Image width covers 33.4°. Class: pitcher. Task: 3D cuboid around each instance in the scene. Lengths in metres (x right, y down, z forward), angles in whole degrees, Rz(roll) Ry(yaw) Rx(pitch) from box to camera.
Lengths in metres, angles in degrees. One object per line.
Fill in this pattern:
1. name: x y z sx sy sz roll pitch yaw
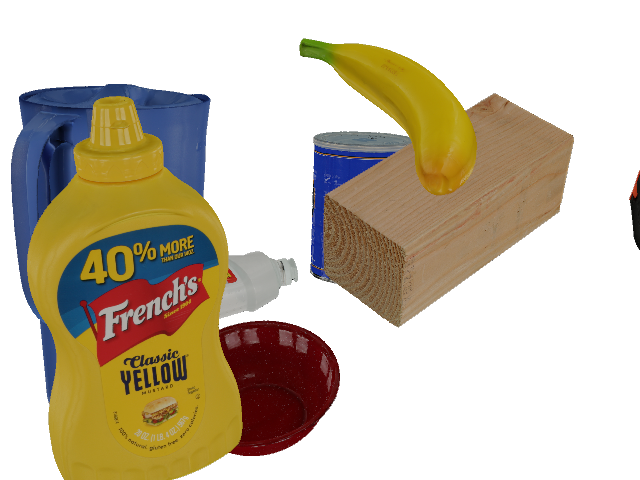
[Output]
1. pitcher: -0.153 0.011 0.773 0.149 0.243 0.145 -4 15 -23

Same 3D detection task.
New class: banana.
1. banana: 0.053 -0.078 0.652 0.069 0.037 0.198 -12 34 -20

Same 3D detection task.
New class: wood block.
1. wood block: 0.107 -0.029 0.894 0.205 0.090 0.091 -32 51 -31

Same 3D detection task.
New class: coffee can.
1. coffee can: 0.042 -0.034 1.081 0.103 0.140 0.103 2 13 -1

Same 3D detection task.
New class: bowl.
1. bowl: -0.059 0.149 1.008 0.162 0.055 0.162 -4 38 3

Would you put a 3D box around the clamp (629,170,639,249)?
1. clamp: 0.270 0.014 0.694 0.120 0.039 0.171 -3 46 -21

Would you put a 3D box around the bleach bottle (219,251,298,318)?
1. bleach bottle: -0.151 0.053 1.196 0.250 0.068 0.103 -12 36 -16

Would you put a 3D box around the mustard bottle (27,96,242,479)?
1. mustard bottle: -0.091 0.025 0.520 0.096 0.192 0.058 -12 23 -23
